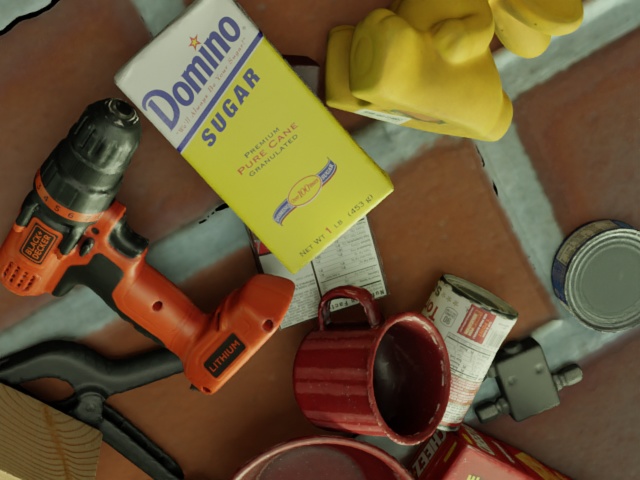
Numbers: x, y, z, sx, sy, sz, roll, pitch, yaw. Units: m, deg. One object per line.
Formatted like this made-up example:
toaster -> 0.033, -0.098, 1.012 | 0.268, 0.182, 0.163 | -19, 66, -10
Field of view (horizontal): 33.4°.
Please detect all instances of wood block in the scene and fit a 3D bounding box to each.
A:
wood block -> -0.249, 0.218, 0.767 | 0.090, 0.091, 0.206 | 30, 109, -17

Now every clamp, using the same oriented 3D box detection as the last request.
clamp -> -0.167, 0.128, 0.801 | 0.171, 0.039, 0.120 | 4, 101, -8

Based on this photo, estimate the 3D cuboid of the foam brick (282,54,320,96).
foam brick -> -0.031, -0.090, 0.752 | 0.053, 0.051, 0.078 | -1, 107, -10

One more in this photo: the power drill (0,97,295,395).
power drill -> -0.113, 0.010, 0.721 | 0.187, 0.057, 0.185 | 36, 131, -8

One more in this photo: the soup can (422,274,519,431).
soup can -> 0.100, 0.086, 0.819 | 0.068, 0.068, 0.102 | 24, 101, -16

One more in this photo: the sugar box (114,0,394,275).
sugar box -> -0.042, -0.072, 0.702 | 0.093, 0.048, 0.176 | -41, 107, 7

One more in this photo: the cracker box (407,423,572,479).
cracker box -> 0.149, 0.261, 0.875 | 0.213, 0.072, 0.164 | 30, 97, -18

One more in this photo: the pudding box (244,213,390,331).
pudding box -> -0.005, 0.001, 0.792 | 0.090, 0.039, 0.113 | -18, 111, -5

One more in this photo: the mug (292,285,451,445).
mug -> 0.031, 0.088, 0.765 | 0.093, 0.082, 0.117 | -34, 110, -43

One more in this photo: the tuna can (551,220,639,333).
tuna can -> 0.228, 0.028, 0.842 | 0.086, 0.034, 0.086 | -3, 107, -9

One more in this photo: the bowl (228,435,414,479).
bowl -> -0.004, 0.206, 0.799 | 0.162, 0.055, 0.162 | -2, 109, -6
